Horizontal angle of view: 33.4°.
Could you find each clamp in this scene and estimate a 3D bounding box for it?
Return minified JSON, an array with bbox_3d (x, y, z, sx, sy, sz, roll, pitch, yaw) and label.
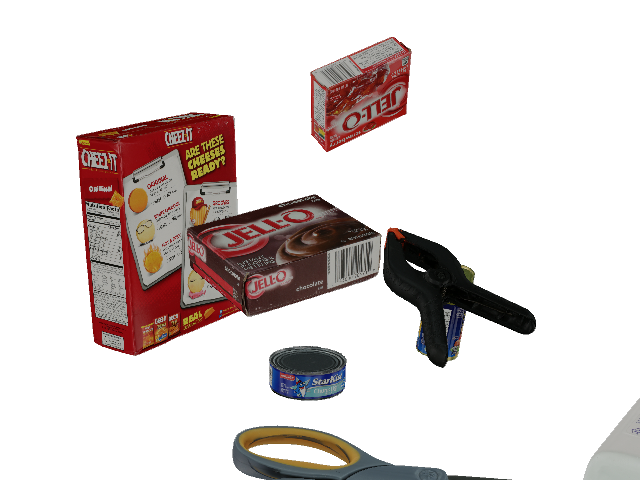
[{"bbox_3d":[0.124,0.047,1.024,0.120,0.039,0.171,-5,44,-27],"label":"clamp"}]

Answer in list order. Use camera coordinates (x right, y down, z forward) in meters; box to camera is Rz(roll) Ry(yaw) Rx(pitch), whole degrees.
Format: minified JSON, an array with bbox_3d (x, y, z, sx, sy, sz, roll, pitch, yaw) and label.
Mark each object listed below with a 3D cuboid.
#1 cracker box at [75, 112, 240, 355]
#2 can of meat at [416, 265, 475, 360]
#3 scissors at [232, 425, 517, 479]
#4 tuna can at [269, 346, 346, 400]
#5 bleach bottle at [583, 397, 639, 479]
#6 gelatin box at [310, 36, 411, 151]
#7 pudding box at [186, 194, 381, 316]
[{"bbox_3d":[-0.159,-0.012,1.077,0.072,0.214,0.163,9,19,35],"label":"cracker box"},{"bbox_3d":[0.150,0.085,1.294,0.057,0.084,0.102,11,25,7],"label":"can of meat"},{"bbox_3d":[0.043,0.134,0.542,0.202,0.016,0.096,10,26,18],"label":"scissors"},{"bbox_3d":[-0.014,0.146,1.179,0.086,0.034,0.086,1,14,-1],"label":"tuna can"},{"bbox_3d":[0.248,0.104,0.628,0.103,0.068,0.250,19,30,32],"label":"bleach bottle"},{"bbox_3d":[0.035,-0.126,0.918,0.089,0.073,0.030,-26,55,-21],"label":"gelatin box"},{"bbox_3d":[-0.027,0.008,0.764,0.113,0.039,0.090,-14,29,-29],"label":"pudding box"}]
